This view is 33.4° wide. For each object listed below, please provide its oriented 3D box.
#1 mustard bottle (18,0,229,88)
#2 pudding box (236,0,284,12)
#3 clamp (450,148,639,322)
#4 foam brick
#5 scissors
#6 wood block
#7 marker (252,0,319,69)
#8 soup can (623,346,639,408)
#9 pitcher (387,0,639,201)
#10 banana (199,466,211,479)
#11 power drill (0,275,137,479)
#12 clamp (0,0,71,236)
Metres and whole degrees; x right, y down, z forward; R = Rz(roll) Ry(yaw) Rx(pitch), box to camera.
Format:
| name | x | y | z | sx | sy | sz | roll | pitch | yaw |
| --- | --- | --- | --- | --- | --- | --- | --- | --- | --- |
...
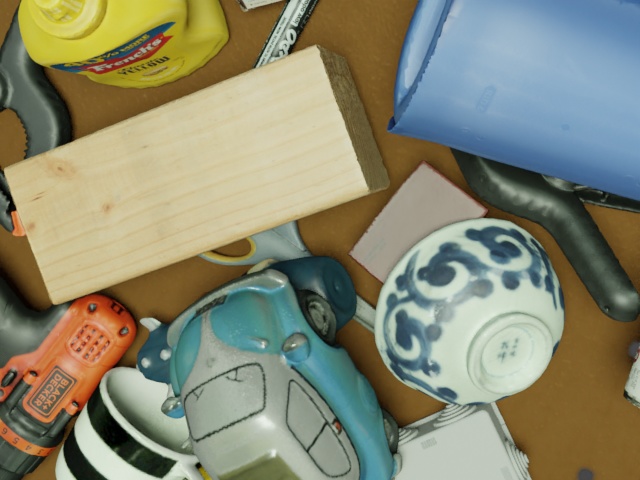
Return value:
| name | x | y | z | sx | sy | sz | roll | pitch | yaw |
| --- | --- | --- | --- | --- | --- | --- | --- | --- | --- |
| mustard bottle | -0.122 | -0.130 | 0.630 | 0.096 | 0.191 | 0.058 | -16 | 90 | 10 |
| pudding box | -0.008 | -0.204 | 0.672 | 0.113 | 0.039 | 0.090 | -15 | 71 | 11 |
| clamp | 0.143 | -0.025 | 0.641 | 0.171 | 0.120 | 0.039 | 28 | 136 | 11 |
| foam brick | 0.063 | -0.005 | 0.674 | 0.053 | 0.051 | 0.078 | 40 | 98 | 7 |
| scissors | -0.005 | 0.001 | 0.703 | 0.202 | 0.016 | 0.096 | 22 | 100 | 8 |
| wood block | -0.072 | -0.038 | 0.658 | 0.206 | 0.090 | 0.090 | -20 | 91 | 13 |
| marker | -0.029 | -0.124 | 0.701 | 0.020 | 0.020 | 0.121 | 30 | 97 | 7 |
| soup can | 0.215 | 0.050 | 0.585 | 0.068 | 0.068 | 0.102 | 18 | 96 | 8 |
| pitcher | 0.168 | -0.091 | 0.568 | 0.242 | 0.149 | 0.145 | 18 | 97 | -5 |
| banana | -0.084 | 0.207 | 0.720 | 0.069 | 0.037 | 0.198 | 19 | 100 | -21 |
| power drill | -0.244 | 0.074 | 0.713 | 0.187 | 0.057 | 0.184 | 38 | 96 | -9 |
| clamp | -0.214 | -0.109 | 0.725 | 0.165 | 0.036 | 0.210 | -19 | 91 | 11 |
